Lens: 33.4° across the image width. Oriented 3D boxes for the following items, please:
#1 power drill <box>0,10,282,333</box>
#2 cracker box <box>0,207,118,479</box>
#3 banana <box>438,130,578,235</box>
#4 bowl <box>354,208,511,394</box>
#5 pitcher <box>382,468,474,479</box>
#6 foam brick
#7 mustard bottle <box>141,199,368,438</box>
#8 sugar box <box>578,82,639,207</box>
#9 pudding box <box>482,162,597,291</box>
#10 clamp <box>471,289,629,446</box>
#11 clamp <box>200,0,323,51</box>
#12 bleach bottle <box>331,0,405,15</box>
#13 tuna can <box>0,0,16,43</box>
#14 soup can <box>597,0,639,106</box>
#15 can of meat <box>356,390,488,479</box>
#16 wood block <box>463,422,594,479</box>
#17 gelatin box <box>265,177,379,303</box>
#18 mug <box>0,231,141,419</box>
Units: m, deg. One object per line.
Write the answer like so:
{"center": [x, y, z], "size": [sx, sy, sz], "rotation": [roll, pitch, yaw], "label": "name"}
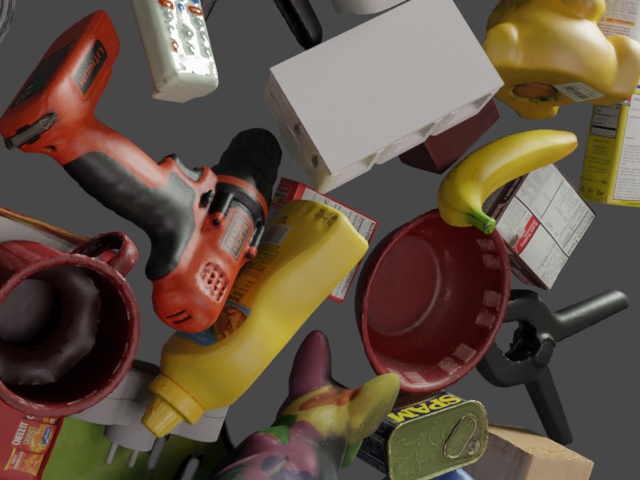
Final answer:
{"center": [-0.106, -0.058, 0.706], "size": [0.187, 0.057, 0.184], "rotation": [46, 40, -25], "label": "power drill"}
{"center": [-0.248, 0.048, 0.654], "size": [0.213, 0.072, 0.164], "rotation": [22, 89, -37], "label": "cracker box"}
{"center": [0.145, -0.051, 0.870], "size": [0.197, 0.070, 0.037], "rotation": [-40, 145, -48], "label": "banana"}
{"center": [0.084, 0.045, 0.899], "size": [0.161, 0.055, 0.162], "rotation": [-11, 109, -33], "label": "bowl"}
{"center": [0.034, 0.286, 0.897], "size": [0.242, 0.145, 0.149], "rotation": [-42, 138, -24], "label": "pitcher"}
{"center": [0.097, -0.100, 0.870], "size": [0.078, 0.051, 0.053], "rotation": [-43, 124, -18], "label": "foam brick"}
{"center": [-0.054, 0.057, 0.739], "size": [0.191, 0.096, 0.058], "rotation": [-49, 116, -17], "label": "mustard bottle"}
{"center": [0.303, -0.120, 1.016], "size": [0.093, 0.048, 0.176], "rotation": [2, 98, -36], "label": "sugar box"}
{"center": [0.193, -0.020, 0.970], "size": [0.113, 0.039, 0.090], "rotation": [42, 76, -38], "label": "pudding box"}
{"center": [0.210, 0.093, 1.014], "size": [0.209, 0.036, 0.164], "rotation": [31, 84, -36], "label": "clamp"}
{"center": [-0.045, -0.207, 0.746], "size": [0.120, 0.039, 0.171], "rotation": [-1, 103, -38], "label": "clamp"}
{"center": [0.019, -0.294, 0.754], "size": [0.102, 0.068, 0.251], "rotation": [-32, 117, -25], "label": "bleach bottle"}
{"center": [-0.228, -0.147, 0.635], "size": [0.085, 0.034, 0.086], "rotation": [-11, 109, -33], "label": "tuna can"}
{"center": [0.252, -0.175, 0.949], "size": [0.068, 0.069, 0.102], "rotation": [2, 101, -36], "label": "soup can"}
{"center": [0.076, 0.160, 0.905], "size": [0.101, 0.084, 0.057], "rotation": [-13, 106, -29], "label": "can of meat"}
{"center": [0.167, 0.285, 1.006], "size": [0.090, 0.090, 0.206], "rotation": [14, 95, -37], "label": "wood block"}
{"center": [-0.005, 0.001, 0.840], "size": [0.089, 0.030, 0.073], "rotation": [25, 87, -36], "label": "gelatin box"}
{"center": [-0.155, 0.038, 0.619], "size": [0.117, 0.082, 0.093], "rotation": [-48, 123, -17], "label": "mug"}
